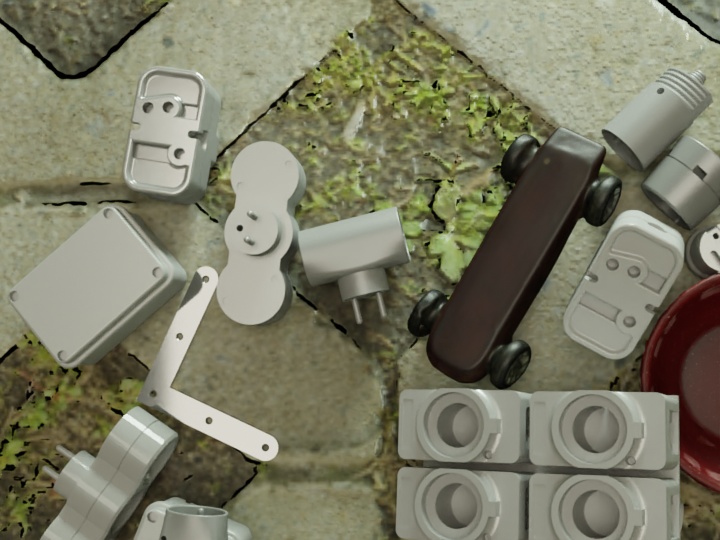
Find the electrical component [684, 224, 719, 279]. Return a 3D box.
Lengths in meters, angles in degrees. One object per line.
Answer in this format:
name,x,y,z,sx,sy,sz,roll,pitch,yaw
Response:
electrical component,0.260,-0.014,0.780,0.040,0.046,0.040,-1,85,6

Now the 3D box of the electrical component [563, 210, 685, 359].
electrical component,0.190,0.008,0.771,0.054,0.059,0.095,29,112,8

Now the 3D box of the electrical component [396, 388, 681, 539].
electrical component,0.120,0.136,0.741,0.186,0.060,0.105,-3,80,26

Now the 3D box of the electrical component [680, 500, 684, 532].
electrical component,0.183,0.193,0.772,0.077,0.043,0.079,15,87,7

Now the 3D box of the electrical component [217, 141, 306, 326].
electrical component,-0.076,-0.028,0.803,0.052,0.074,0.138,6,86,6

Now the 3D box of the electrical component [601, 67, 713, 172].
electrical component,0.223,-0.116,0.794,0.081,0.043,0.043,-44,82,1

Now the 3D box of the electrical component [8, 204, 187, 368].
electrical component,-0.200,0.013,0.821,0.113,0.057,0.078,-41,82,1

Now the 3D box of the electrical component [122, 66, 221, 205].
electrical component,-0.142,-0.101,0.823,0.054,0.059,0.095,9,86,7

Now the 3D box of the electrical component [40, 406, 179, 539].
electrical component,-0.205,0.161,0.811,0.074,0.052,0.138,33,89,8

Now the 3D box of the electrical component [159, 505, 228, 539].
electrical component,-0.099,0.206,0.741,0.079,0.043,0.077,5,86,7

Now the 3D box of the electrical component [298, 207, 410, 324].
electrical component,0.000,0.000,0.807,0.077,0.044,0.079,-14,84,4

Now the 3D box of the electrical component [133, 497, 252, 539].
electrical component,-0.136,0.234,0.796,0.078,0.057,0.113,21,88,7

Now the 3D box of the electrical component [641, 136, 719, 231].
electrical component,0.239,-0.062,0.783,0.055,0.055,0.047,44,94,8
